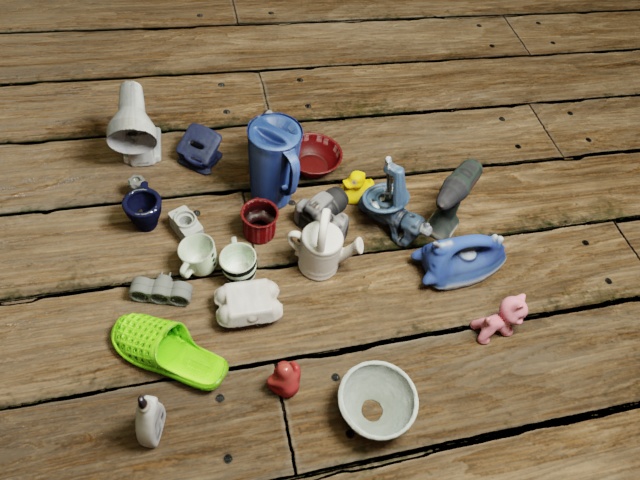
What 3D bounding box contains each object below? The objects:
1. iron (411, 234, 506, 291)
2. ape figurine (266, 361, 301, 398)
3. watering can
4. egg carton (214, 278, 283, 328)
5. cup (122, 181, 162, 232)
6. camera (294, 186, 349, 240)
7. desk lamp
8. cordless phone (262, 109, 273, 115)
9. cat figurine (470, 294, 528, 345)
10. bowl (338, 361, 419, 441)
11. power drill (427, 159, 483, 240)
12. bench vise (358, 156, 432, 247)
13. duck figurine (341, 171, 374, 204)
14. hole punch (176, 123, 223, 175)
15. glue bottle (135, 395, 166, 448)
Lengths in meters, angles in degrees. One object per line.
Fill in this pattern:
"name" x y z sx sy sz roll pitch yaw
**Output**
"iron" 0.364 0.030 1.403 0.259 0.141 0.118 -10 56 -15
"ape figurine" -0.073 0.281 1.189 0.078 0.092 0.076 -11 56 -15
"watering can" 0.013 0.003 1.342 0.173 0.194 0.101 -5 55 -11
"egg carton" -0.161 0.145 1.292 0.150 0.069 0.107 -8 55 -13
"cup" -0.429 -0.076 1.403 0.092 0.095 0.117 -2 54 -9
"camera" 0.025 -0.075 1.460 0.143 0.101 0.137 36 57 18
"desk lamp" -0.476 -0.286 1.477 0.118 0.213 0.203 -5 54 -11
"cordless phone" -0.124 -0.292 1.547 0.094 0.185 0.147 16 53 5
"cat figurine" 0.423 0.174 1.320 0.128 0.118 0.067 -16 57 -19
"bowl" 0.115 0.339 1.183 0.167 0.075 0.167 4 53 -5
"power drill" 0.333 -0.096 1.450 0.075 0.208 0.230 30 56 14
"bench vise" 0.201 -0.103 1.430 0.207 0.220 0.122 24 54 10
"duck figurine" 0.101 -0.150 1.535 0.105 0.086 0.077 -17 58 -19
"hole punch" -0.324 -0.247 1.545 0.108 0.091 0.101 24 54 10
"glue bottle" -0.322 0.327 1.071 0.037 0.173 0.078 9 53 0
